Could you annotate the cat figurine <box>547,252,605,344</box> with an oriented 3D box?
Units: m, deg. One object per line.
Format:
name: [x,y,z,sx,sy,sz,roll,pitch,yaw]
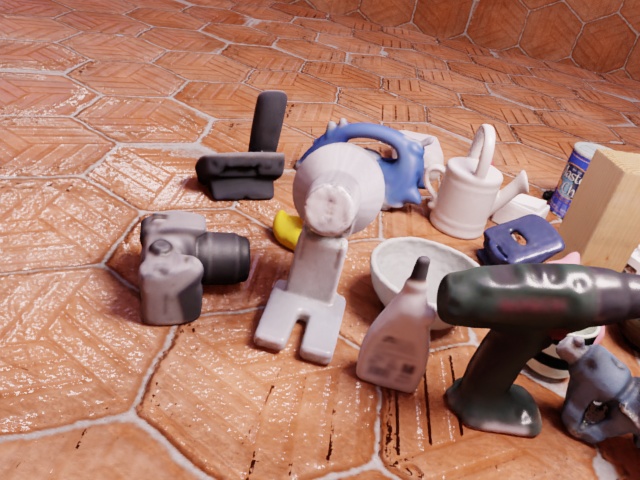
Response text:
cat figurine: [0.351,0.075,0.804,0.127,0.118,0.067,14,31,2]

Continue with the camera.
camera: [-0.155,0.024,0.719,0.137,0.101,0.143,2,33,-17]

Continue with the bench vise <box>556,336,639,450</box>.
bench vise: [0.362,0.148,0.590,0.207,0.220,0.121,17,31,7]

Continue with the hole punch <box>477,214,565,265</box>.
hole punch: [0.320,0.013,0.920,0.101,0.091,0.108,2,32,-17]

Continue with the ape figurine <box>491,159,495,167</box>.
ape figurine: [0.322,-0.123,1.141,0.078,0.092,0.076,3,32,-15]

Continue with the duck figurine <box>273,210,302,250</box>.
duck figurine: [-0.018,-0.032,0.874,0.104,0.086,0.077,17,31,7]

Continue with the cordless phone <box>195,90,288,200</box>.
cordless phone: [-0.127,-0.165,0.955,0.148,0.185,0.094,-7,36,-29]

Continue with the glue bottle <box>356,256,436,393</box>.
glue bottle: [0.093,0.091,0.631,0.078,0.173,0.037,16,31,5]

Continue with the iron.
iron: [0.082,-0.157,1.061,0.258,0.141,0.119,19,32,11]

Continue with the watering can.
watering can: [0.272,-0.107,0.997,0.173,0.194,0.100,1,33,-18]

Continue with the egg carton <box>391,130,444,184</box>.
egg carton: [0.203,-0.179,1.210,0.107,0.069,0.150,10,31,-4]

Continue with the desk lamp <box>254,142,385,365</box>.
desk lamp: [0.006,0.003,0.703,0.118,0.213,0.203,14,31,2]

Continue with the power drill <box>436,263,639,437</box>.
power drill: [0.226,0.111,0.613,0.229,0.208,0.075,9,31,-5]

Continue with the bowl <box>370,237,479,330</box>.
bowl: [0.141,0.069,0.779,0.167,0.075,0.167,9,31,-5]
